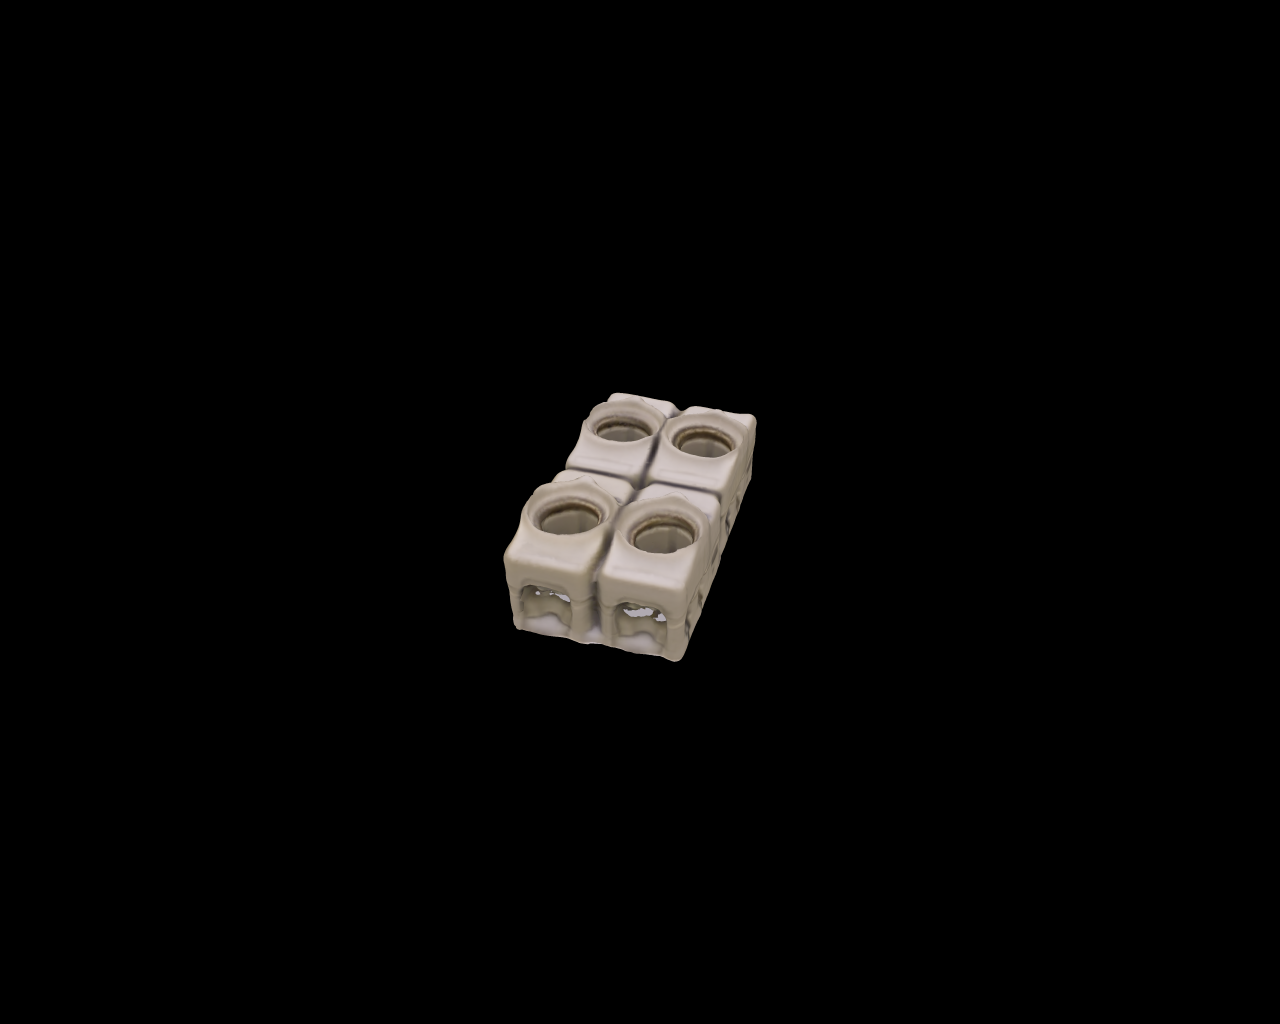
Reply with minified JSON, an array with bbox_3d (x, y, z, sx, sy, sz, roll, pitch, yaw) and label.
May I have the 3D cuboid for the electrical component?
[{"bbox_3d":[0.001,-0.003,0.650,0.105,0.060,0.186,11,39,14],"label":"electrical component"}]
